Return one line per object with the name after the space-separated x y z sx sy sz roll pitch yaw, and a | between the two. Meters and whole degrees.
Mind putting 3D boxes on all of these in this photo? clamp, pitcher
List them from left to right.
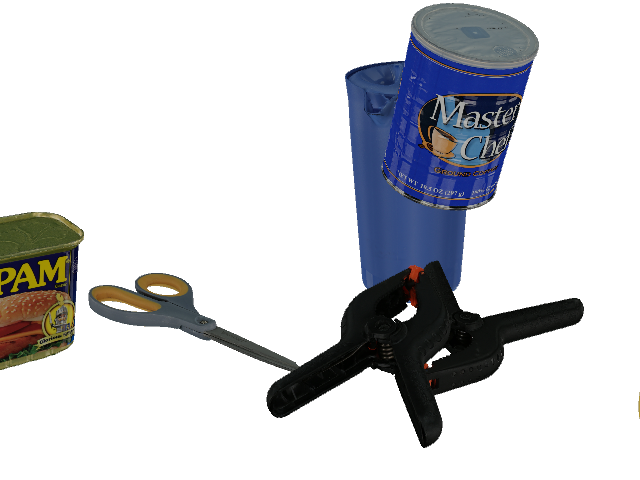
0.053 0.079 0.748 0.120 0.039 0.171 19 44 24 | clamp
0.101 -0.066 1.132 0.149 0.243 0.145 -8 23 -13 | pitcher
0.126 0.080 0.986 0.165 0.036 0.209 18 32 34 | clamp

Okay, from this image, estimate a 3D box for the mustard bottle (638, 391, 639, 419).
0.225 0.101 0.570 0.096 0.058 0.191 -4 36 -1 | mustard bottle

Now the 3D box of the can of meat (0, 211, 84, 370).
-0.208 0.035 0.697 0.101 0.084 0.058 -13 30 -41 | can of meat

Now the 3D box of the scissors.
-0.094 0.063 0.881 0.202 0.016 0.096 13 23 17 | scissors

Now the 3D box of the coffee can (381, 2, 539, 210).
0.113 -0.111 0.887 0.102 0.140 0.103 7 36 -5 | coffee can
